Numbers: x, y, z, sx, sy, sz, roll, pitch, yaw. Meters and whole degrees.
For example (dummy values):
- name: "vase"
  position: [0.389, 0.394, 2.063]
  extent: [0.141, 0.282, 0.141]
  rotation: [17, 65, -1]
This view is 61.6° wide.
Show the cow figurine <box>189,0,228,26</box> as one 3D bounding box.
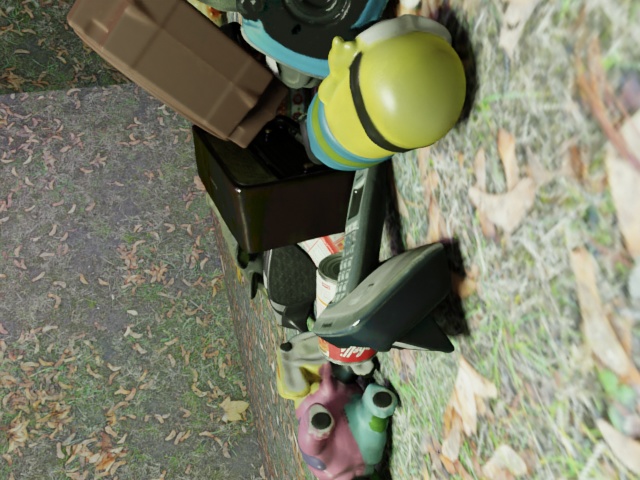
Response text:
- name: "cow figurine"
  position: [-0.188, -0.290, 0.852]
  extent: [0.127, 0.085, 0.194]
  rotation: [14, 109, 52]

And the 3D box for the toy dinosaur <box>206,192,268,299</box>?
- name: "toy dinosaur"
  position: [-0.125, -0.027, 0.931]
  extent: [0.199, 0.105, 0.470]
  rotation: [55, 168, 56]

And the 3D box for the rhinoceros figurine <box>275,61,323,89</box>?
- name: "rhinoceros figurine"
  position: [-0.024, -0.238, 0.497]
  extent: [0.073, 0.112, 0.190]
  rotation: [-142, 36, -72]

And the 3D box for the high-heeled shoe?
- name: "high-heeled shoe"
  position: [-0.054, 0.056, 0.828]
  extent: [0.145, 0.086, 0.248]
  rotation: [-128, 21, -50]

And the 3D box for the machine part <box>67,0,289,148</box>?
- name: "machine part"
  position: [-0.143, -0.189, 0.547]
  extent: [0.087, 0.201, 0.202]
  rotation: [-53, 31, 6]

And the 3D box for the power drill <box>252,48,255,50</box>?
- name: "power drill"
  position: [-0.116, -0.226, 0.934]
  extent: [0.232, 0.086, 0.207]
  rotation: [-144, 39, -69]

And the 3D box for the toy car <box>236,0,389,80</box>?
- name: "toy car"
  position: [0.006, -0.217, 0.414]
  extent: [0.103, 0.109, 0.161]
  rotation: [-85, 19, -45]

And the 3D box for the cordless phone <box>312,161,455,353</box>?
- name: "cordless phone"
  position: [0.054, 0.000, 0.448]
  extent: [0.146, 0.089, 0.184]
  rotation: [142, 135, -73]

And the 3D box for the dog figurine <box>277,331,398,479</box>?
- name: "dog figurine"
  position: [0.019, 0.238, 0.649]
  extent: [0.192, 0.108, 0.219]
  rotation: [-127, 28, -49]

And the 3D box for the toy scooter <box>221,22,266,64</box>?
- name: "toy scooter"
  position: [-0.098, -0.229, 0.803]
  extent: [0.135, 0.075, 0.183]
  rotation: [-57, -40, -61]

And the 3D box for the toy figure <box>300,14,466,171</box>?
- name: "toy figure"
  position: [0.041, -0.096, 0.405]
  extent: [0.089, 0.082, 0.180]
  rotation: [60, 157, 0]

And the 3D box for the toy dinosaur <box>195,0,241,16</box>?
- name: "toy dinosaur"
  position: [-0.114, -0.326, 0.631]
  extent: [0.131, 0.192, 0.405]
  rotation: [-64, 30, 24]

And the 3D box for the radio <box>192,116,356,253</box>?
- name: "radio"
  position: [-0.057, -0.075, 0.601]
  extent: [0.230, 0.131, 0.073]
  rotation: [-130, 34, -54]
